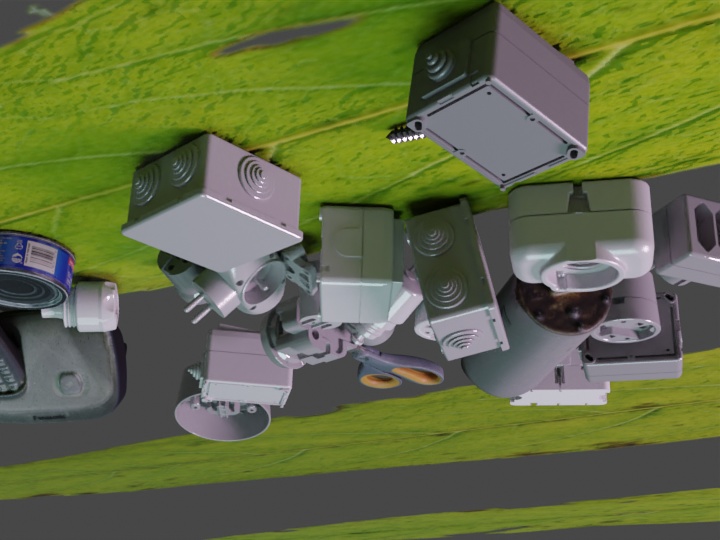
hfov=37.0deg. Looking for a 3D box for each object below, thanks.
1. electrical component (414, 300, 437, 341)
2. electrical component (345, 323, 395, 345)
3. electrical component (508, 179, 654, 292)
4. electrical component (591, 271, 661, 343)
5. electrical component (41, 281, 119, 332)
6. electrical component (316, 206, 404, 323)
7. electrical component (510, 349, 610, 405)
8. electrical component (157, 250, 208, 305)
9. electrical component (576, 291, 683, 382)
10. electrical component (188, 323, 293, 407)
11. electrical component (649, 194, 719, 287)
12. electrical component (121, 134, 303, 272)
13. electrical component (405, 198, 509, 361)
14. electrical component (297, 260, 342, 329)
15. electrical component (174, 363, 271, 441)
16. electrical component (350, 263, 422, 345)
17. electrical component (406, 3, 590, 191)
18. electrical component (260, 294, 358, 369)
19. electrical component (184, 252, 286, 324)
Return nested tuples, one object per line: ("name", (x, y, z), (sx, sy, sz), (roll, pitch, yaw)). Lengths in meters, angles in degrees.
("electrical component", (0.072, 0.027, 0.873), (0.055, 0.047, 0.055), (2, 157, 1))
("electrical component", (0.004, 0.035, 0.905), (0.040, 0.040, 0.078), (-4, 156, 13))
("electrical component", (0.151, -0.022, 0.738), (0.095, 0.059, 0.053), (-3, 156, 12))
("electrical component", (0.212, 0.027, 0.864), (0.055, 0.047, 0.055), (2, 157, 1))
("electrical component", (-0.236, 0.031, 0.906), (0.062, 0.043, 0.043), (-1, 157, -8))
("electrical component", (0.000, 0.000, 0.798), (0.061, 0.061, 0.096), (2, 157, -1))
("electrical component", (0.185, 0.093, 1.006), (0.089, 0.055, 0.050), (-1, 156, 7))
("electrical component", (-0.132, 0.000, 0.837), (0.040, 0.040, 0.046), (-6, 150, 17))
("electrical component", (0.225, 0.060, 0.920), (0.096, 0.061, 0.061), (-4, 156, 14))
("electrical component", (-0.113, 0.089, 1.013), (0.096, 0.061, 0.061), (6, 156, -9))
("electrical component", (0.236, -0.013, 0.770), (0.066, 0.047, 0.077), (11, 155, -20))
("electrical component", (-0.097, -0.044, 0.721), (0.100, 0.048, 0.100), (-19, 149, 40))
("electrical component", (0.069, 0.010, 0.772), (0.048, 0.099, 0.099), (-16, 154, 7))
("electrical component", (-0.031, 0.021, 0.867), (0.040, 0.046, 0.040), (0, 157, 0))
("electrical component", (-0.141, 0.134, 1.116), (0.099, 0.064, 0.099), (2, 157, 1))
("electrical component", (0.020, 0.029, 0.859), (0.040, 0.040, 0.078), (21, 119, -37))
("electrical component", (0.071, -0.097, 0.577), (0.096, 0.061, 0.062), (29, 145, -33))
("electrical component", (-0.049, 0.053, 0.933), (0.057, 0.058, 0.078), (-20, 148, 36))
("electrical component", (-0.099, 0.009, 0.807), (0.044, 0.079, 0.077), (40, 164, 27))
